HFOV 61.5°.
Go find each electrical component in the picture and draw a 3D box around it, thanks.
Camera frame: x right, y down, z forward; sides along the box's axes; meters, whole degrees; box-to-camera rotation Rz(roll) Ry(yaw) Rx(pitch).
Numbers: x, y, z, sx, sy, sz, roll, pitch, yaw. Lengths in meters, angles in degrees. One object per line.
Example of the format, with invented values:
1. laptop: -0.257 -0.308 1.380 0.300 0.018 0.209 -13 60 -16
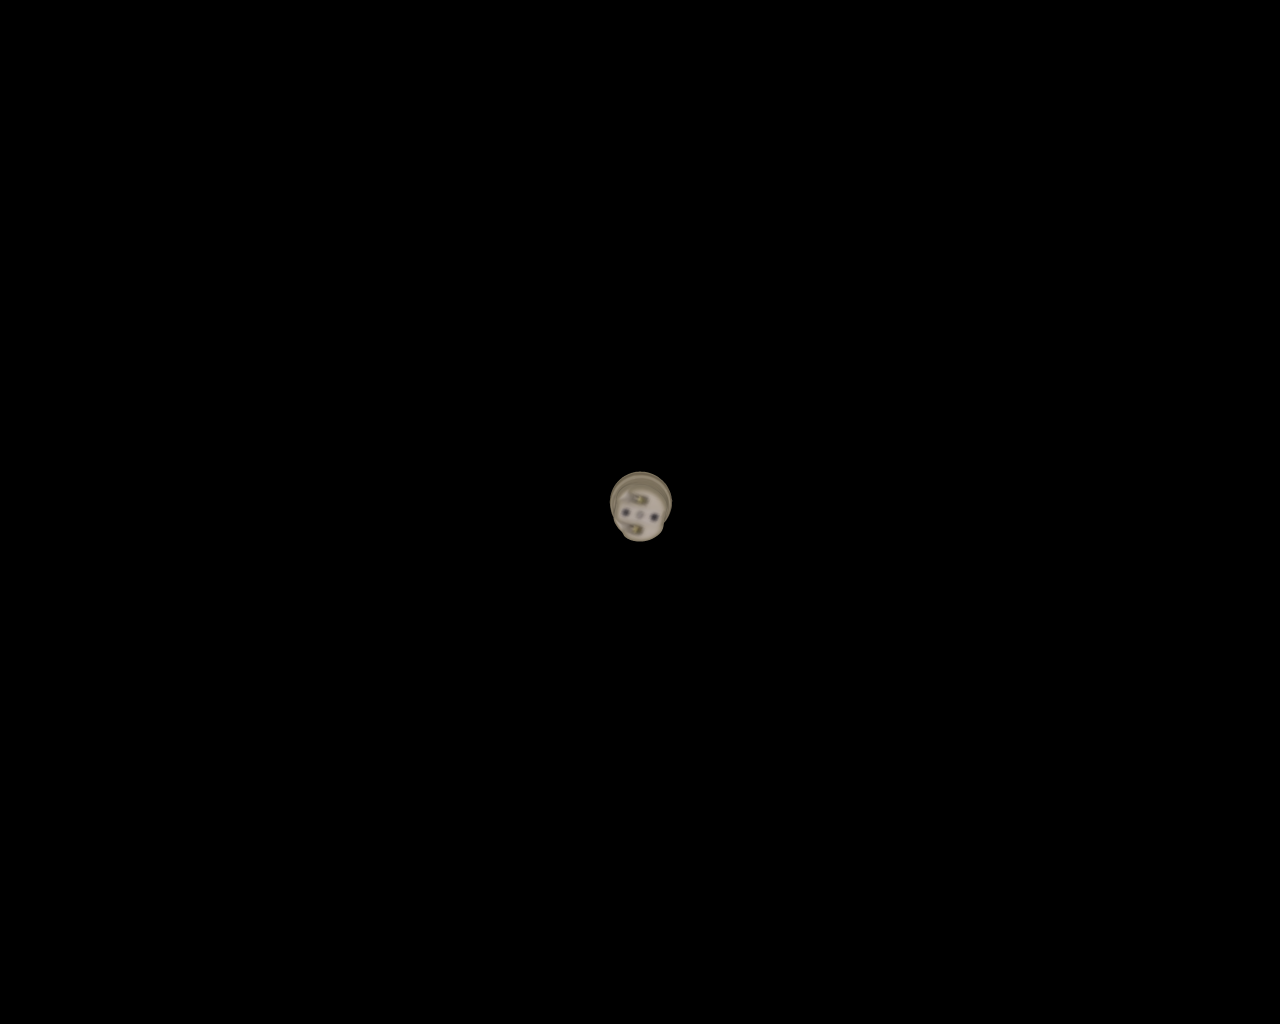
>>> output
1. electrical component: 0.001 -0.003 0.650 0.040 0.040 0.046 0 12 0
